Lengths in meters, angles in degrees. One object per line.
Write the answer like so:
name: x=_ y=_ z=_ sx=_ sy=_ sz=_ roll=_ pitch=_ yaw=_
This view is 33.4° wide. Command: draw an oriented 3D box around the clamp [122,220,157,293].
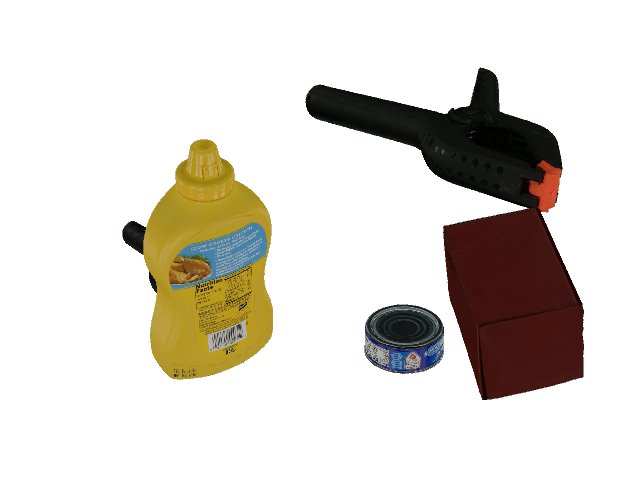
clamp: x=-0.120 y=0.017 z=1.042 sx=0.120 sy=0.039 sz=0.172 roll=-15 pitch=33 yaw=-15

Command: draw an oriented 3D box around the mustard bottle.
mustard bottle: x=-0.082 y=0.011 z=0.784 sx=0.096 sy=0.192 sz=0.058 roll=-19 pitch=43 yaw=-25

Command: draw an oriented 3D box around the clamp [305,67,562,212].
clamp: x=0.092 y=-0.075 z=0.753 sx=0.164 sy=0.036 sz=0.210 roll=-7 pitch=30 yaw=-17

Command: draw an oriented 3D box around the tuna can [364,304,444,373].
tuna can: x=0.090 y=0.104 z=1.144 sx=0.086 sy=0.034 sz=0.086 roll=-1 pitch=29 yaw=0

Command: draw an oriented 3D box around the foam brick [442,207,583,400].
foam brick: x=0.095 y=0.030 z=0.528 sx=0.051 sy=0.053 sz=0.078 roll=-11 pitch=40 yaw=0
